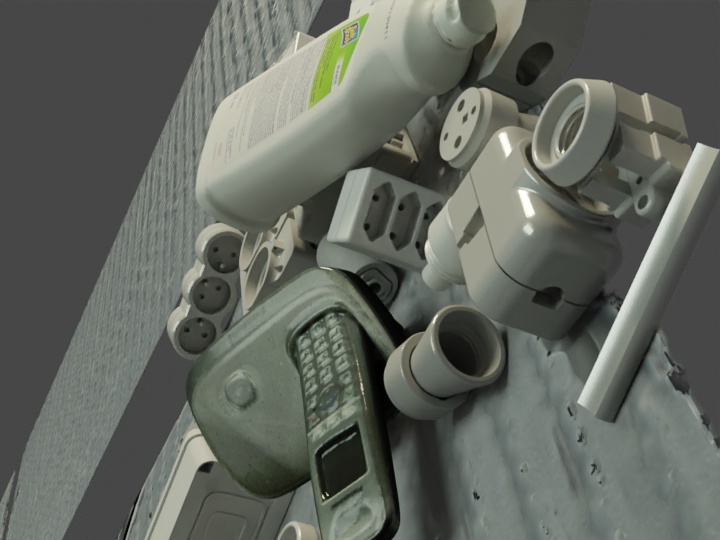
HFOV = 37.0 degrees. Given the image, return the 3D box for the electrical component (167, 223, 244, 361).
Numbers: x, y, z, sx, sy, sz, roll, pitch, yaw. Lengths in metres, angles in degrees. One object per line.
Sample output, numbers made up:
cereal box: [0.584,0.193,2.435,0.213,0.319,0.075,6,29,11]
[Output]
electrical component: [-0.157,0.018,1.099,0.138,0.052,0.074,-70,20,5]

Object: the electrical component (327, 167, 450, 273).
electrical component: [0.014,-0.030,0.678,0.077,0.066,0.047,5,77,70]

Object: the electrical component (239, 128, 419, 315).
electrical component: [-0.034,-0.039,0.819,0.186,0.060,0.105,-61,22,26]

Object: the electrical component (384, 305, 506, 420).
electrical component: [0.043,0.050,0.562,0.055,0.045,0.045,-46,31,50]

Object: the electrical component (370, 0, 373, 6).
electrical component: [0.038,-0.164,0.742,0.042,0.064,0.081,-49,29,44]

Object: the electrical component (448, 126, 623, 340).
electrical component: [0.083,-0.022,0.509,0.059,0.054,0.095,-58,24,32]

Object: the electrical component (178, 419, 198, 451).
electrical component: [-0.113,0.153,0.869,0.099,0.048,0.099,-55,25,37]

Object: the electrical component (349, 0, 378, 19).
electrical component: [0.024,-0.190,0.821,0.056,0.050,0.089,-39,37,55]

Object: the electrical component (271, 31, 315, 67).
electrical component: [-0.047,-0.150,0.954,0.062,0.061,0.096,-42,35,53]

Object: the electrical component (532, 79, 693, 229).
electrical component: [0.109,-0.054,0.467,0.048,0.055,0.066,-51,28,44]

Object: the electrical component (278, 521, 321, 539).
electrical component: [-0.023,0.170,0.622,0.040,0.046,0.040,-52,27,42]

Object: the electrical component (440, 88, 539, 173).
electrical component: [0.076,-0.067,0.566,0.045,0.055,0.045,-52,27,41]

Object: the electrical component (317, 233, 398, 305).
electrical component: [0.000,0.000,0.727,0.044,0.044,0.065,-66,25,14]

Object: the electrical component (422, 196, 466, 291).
electrical component: [0.056,-0.013,0.588,0.062,0.043,0.043,-53,26,43]

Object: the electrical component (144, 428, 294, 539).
electrical component: [-0.105,0.180,0.782,0.113,0.078,0.057,-67,23,9]
